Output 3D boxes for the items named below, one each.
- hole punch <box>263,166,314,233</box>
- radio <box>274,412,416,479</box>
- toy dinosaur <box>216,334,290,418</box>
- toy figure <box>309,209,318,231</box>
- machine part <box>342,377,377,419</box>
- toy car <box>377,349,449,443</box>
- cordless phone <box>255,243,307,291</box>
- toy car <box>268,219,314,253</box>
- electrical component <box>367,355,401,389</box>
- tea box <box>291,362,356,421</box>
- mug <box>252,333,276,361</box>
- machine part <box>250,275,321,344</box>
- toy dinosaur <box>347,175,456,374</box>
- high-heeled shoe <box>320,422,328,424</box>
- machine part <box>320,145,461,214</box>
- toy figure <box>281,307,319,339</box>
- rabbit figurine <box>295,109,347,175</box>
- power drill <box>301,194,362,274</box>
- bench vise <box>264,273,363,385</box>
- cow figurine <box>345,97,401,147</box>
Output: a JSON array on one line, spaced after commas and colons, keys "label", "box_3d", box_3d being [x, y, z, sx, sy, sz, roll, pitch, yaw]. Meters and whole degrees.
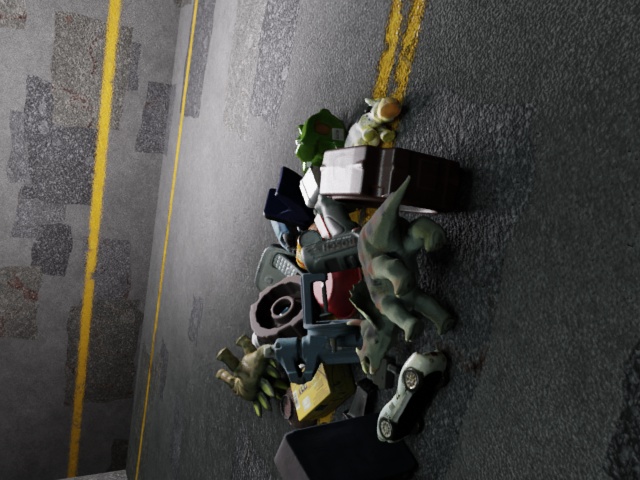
[{"label": "hole punch", "box_3d": [-0.063, -0.099, 1.268, 0.142, 0.116, 0.092, -85, 16, -48]}, {"label": "radio", "box_3d": [0.049, 0.392, 0.954, 0.131, 0.229, 0.073, 51, 131, 44]}, {"label": "toy dinosaur", "box_3d": [-0.167, 0.345, 1.397, 0.199, 0.105, 0.471, 41, 148, 14]}, {"label": "toy figure", "box_3d": [-0.002, -0.004, 1.254, 0.058, 0.064, 0.154, 35, 117, 29]}, {"label": "machine part", "box_3d": [0.081, 0.345, 1.095, 0.084, 0.039, 0.138, -130, 49, -58]}, {"label": "toy car", "box_3d": [0.157, 0.272, 0.925, 0.056, 0.073, 0.201, 51, 130, 46]}, {"label": "cordless phone", "box_3d": [-0.076, 0.107, 1.376, 0.184, 0.089, 0.146, 41, 124, 33]}, {"label": "toy car", "box_3d": [-0.068, -0.032, 1.348, 0.103, 0.109, 0.162, 121, 134, -59]}, {"label": "electrical component", "box_3d": [0.123, 0.257, 1.042, 0.094, 0.021, 0.063, 6, 93, 60]}, {"label": "tea box", "box_3d": [0.003, 0.327, 1.203, 0.169, 0.068, 0.098, -52, 44, 44]}, {"label": "mug", "box_3d": [-0.144, 0.286, 1.477, 0.107, 0.081, 0.109, -42, 63, 63]}, {"label": "machine part", "box_3d": [-0.080, 0.166, 1.252, 0.056, 0.179, 0.180, 57, 173, -36]}, {"label": "toy dinosaur", "box_3d": [0.114, 0.044, 0.879, 0.192, 0.131, 0.404, 32, 139, 46]}, {"label": "high-heeled shoe", "box_3d": [0.053, 0.502, 1.128, 0.249, 0.086, 0.145, -117, 6, -69]}, {"label": "machine part", "box_3d": [0.117, -0.097, 0.904, 0.202, 0.201, 0.087, 11, 94, 61]}, {"label": "toy figure", "box_3d": [-0.048, 0.204, 1.298, 0.089, 0.082, 0.180, -46, 29, 3]}, {"label": "rabbit figurine", "box_3d": [-0.012, -0.208, 1.247, 0.170, 0.121, 0.159, 110, 154, -55]}, {"label": "power drill", "box_3d": [0.074, -0.026, 1.051, 0.207, 0.232, 0.085, -101, -13, -45]}, {"label": "bench vise", "box_3d": [-0.011, 0.167, 1.105, 0.129, 0.224, 0.240, 14, -109, -74]}, {"label": "cow figurine", "box_3d": [0.106, -0.232, 1.085, 0.167, 0.068, 0.098, -57, 34, 40]}]
